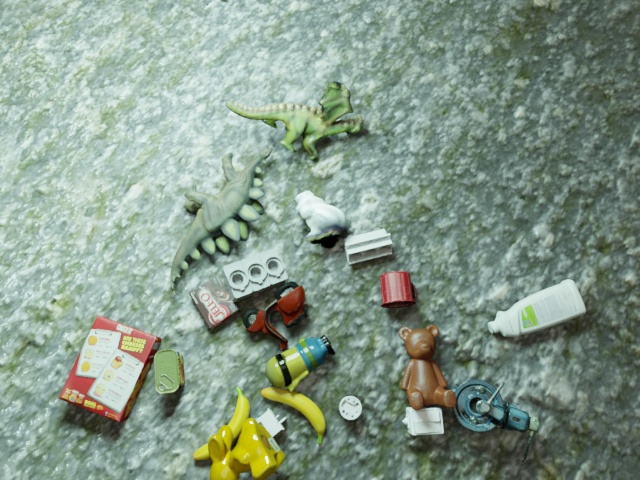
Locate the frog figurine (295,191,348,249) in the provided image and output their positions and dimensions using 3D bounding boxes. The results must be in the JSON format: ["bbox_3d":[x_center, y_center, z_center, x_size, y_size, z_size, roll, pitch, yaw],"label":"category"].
[{"bbox_3d":[0.004,-0.071,1.404,0.137,0.120,0.162,3,62,-35],"label":"frog figurine"}]

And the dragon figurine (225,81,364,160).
[{"bbox_3d":[-0.028,-0.350,1.392,0.239,0.408,0.124,-37,58,29],"label":"dragon figurine"}]
